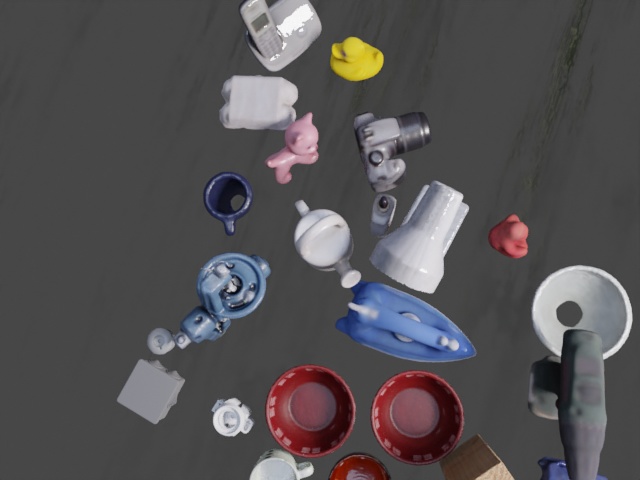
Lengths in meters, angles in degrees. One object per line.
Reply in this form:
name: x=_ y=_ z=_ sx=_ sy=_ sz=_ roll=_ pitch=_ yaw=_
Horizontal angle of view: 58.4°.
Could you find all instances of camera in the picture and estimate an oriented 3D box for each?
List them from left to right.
camera: x=0.139 y=-0.179 z=1.063 sx=0.136 sy=0.101 sz=0.143 roll=-16 pitch=81 yaw=3

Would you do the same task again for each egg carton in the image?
egg carton: x=-0.119 y=-0.265 z=1.113 sx=0.150 sy=0.069 sz=0.107 roll=3 pitch=83 yaw=6

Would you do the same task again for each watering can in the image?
watering can: x=0.011 y=0.002 z=1.003 sx=0.172 sy=0.194 sz=0.101 roll=33 pitch=87 yaw=9

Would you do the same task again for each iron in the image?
iron: x=0.159 y=0.154 z=0.997 sx=0.258 sy=0.141 sz=0.119 roll=19 pitch=85 yaw=7

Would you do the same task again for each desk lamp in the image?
desk lamp: x=0.177 y=-0.011 z=0.980 sx=0.118 sy=0.213 sz=0.203 roll=28 pitch=86 yaw=8

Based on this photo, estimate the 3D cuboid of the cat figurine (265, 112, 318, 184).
cat figurine: x=-0.050 y=-0.174 z=1.071 sx=0.128 sy=0.118 sz=0.067 roll=-39 pitch=81 yaw=-1

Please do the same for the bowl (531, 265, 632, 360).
bowl: x=0.448 y=0.130 z=1.008 sx=0.167 sy=0.075 sz=0.167 roll=-1 pitch=82 yaw=5

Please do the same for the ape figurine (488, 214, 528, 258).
ape figurine: x=0.345 y=-0.009 z=1.026 sx=0.076 sy=0.092 sz=0.078 roll=8 pitch=83 yaw=6

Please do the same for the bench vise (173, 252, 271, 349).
bench vise: x=-0.174 y=0.111 z=0.993 sx=0.121 sy=0.220 sz=0.207 roll=24 pitch=85 yaw=8

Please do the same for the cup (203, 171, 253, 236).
cup: x=-0.162 y=-0.061 z=1.078 sx=0.091 sy=0.095 sz=0.118 roll=-6 pitch=82 yaw=5

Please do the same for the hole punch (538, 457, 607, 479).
hole punch: x=0.425 y=0.429 z=0.962 sx=0.108 sy=0.091 sz=0.101 roll=13 pitch=84 yaw=7

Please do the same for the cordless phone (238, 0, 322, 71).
cordless phone: x=-0.078 y=-0.413 z=1.070 sx=0.147 sy=0.185 sz=0.094 roll=-42 pitch=81 yaw=-1

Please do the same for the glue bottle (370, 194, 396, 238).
glue bottle: x=0.111 y=-0.052 z=1.012 sx=0.037 sy=0.173 sz=0.078 roll=15 pitch=84 yaw=7

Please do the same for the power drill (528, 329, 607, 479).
power drill: x=0.402 y=0.259 z=0.927 sx=0.075 sy=0.208 sz=0.230 roll=6 pitch=83 yaw=6

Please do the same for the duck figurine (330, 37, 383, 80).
duck figurine: x=0.069 y=-0.357 z=1.100 sx=0.104 sy=0.086 sz=0.077 roll=5 pitch=83 yaw=6
